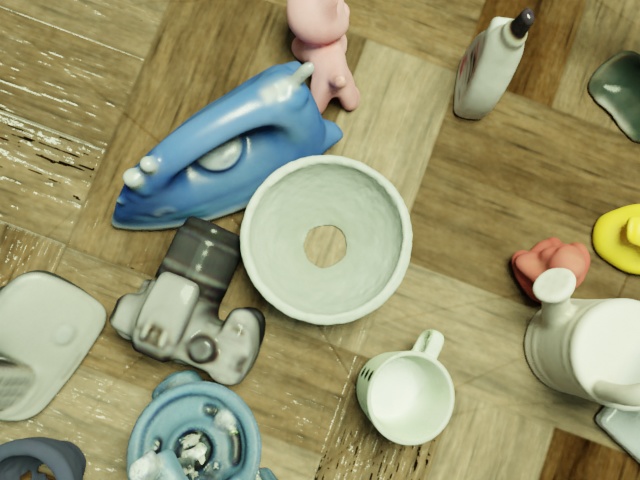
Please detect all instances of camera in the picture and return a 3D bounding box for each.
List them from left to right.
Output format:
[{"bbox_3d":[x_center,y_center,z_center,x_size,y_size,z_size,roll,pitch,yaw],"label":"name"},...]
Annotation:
[{"bbox_3d":[-0.115,0.054,0.560,0.143,0.101,0.137,23,83,0],"label":"camera"}]

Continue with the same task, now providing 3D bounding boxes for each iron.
[{"bbox_3d":[-0.106,-0.087,0.555,0.258,0.141,0.118,-31,86,-5],"label":"iron"}]

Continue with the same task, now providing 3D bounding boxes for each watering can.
[{"bbox_3d":[0.265,0.100,0.524,0.173,0.194,0.101,23,83,0],"label":"watering can"}]

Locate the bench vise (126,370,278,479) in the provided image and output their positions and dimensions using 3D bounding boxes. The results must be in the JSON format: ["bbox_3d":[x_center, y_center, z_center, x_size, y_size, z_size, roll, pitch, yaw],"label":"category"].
[{"bbox_3d":[-0.082,0.208,0.485,0.207,0.219,0.121,39,84,2],"label":"bench vise"}]

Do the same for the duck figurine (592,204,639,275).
[{"bbox_3d":[0.351,-0.004,0.593,0.104,0.086,0.077,9,84,-1],"label":"duck figurine"}]

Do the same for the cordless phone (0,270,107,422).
[{"bbox_3d":[-0.283,0.096,0.506,0.094,0.185,0.148,32,84,2],"label":"cordless phone"}]

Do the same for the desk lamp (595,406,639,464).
[{"bbox_3d":[0.395,0.217,0.507,0.203,0.213,0.118,42,84,3],"label":"desk lamp"}]

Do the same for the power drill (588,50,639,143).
[{"bbox_3d":[0.356,-0.177,0.550,0.075,0.208,0.229,-42,87,-6],"label":"power drill"}]

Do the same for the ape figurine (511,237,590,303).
[{"bbox_3d":[0.240,0.027,0.582,0.078,0.092,0.076,11,84,-1],"label":"ape figurine"}]

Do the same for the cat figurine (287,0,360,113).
[{"bbox_3d":[0.004,-0.205,0.584,0.067,0.117,0.128,-15,85,-4],"label":"cat figurine"}]

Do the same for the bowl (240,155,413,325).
[{"bbox_3d":[0.005,0.002,0.584,0.167,0.074,0.167,0,84,-2],"label":"bowl"}]

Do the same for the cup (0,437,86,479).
[{"bbox_3d":[-0.274,0.221,0.539,0.117,0.095,0.092,20,83,0],"label":"cup"}]

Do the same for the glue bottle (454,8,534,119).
[{"bbox_3d":[0.172,-0.180,0.561,0.037,0.173,0.078,6,84,-1],"label":"glue bottle"}]
